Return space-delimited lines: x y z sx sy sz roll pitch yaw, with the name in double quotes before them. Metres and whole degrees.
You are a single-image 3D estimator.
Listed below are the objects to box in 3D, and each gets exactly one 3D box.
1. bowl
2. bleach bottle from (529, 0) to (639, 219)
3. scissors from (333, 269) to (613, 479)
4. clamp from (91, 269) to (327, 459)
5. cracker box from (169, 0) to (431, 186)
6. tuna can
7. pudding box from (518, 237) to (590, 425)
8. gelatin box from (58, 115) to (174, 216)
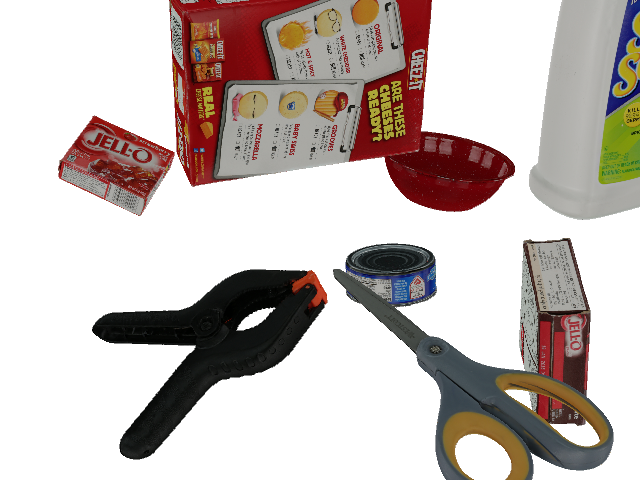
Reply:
"bowl" 0.143 -0.077 1.254 0.162 0.055 0.162 8 24 -4
"bleach bottle" 0.187 -0.142 0.656 0.102 0.251 0.068 -15 32 -19
"scissors" 0.056 0.076 0.572 0.202 0.016 0.096 25 46 33
"clamp" -0.075 0.076 0.726 0.171 0.120 0.039 -21 -35 10
"cracker box" -0.019 -0.145 0.916 0.213 0.164 0.072 -11 37 -16
"tuna can" 0.066 0.031 0.999 0.086 0.034 0.086 -3 18 1
"pudding box" 0.164 0.061 0.750 0.039 0.090 0.113 -1 26 4
"gelatin box" -0.195 -0.073 1.022 0.089 0.073 0.030 25 -45 -2
